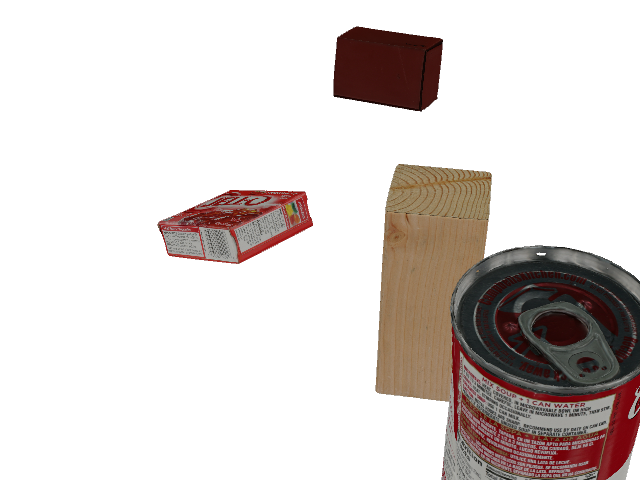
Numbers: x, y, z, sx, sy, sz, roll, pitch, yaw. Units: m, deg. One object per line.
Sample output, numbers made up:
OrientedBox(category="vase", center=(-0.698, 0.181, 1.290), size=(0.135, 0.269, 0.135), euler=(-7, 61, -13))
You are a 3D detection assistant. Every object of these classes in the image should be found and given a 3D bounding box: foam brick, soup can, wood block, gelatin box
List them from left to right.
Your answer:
OrientedBox(category="gelatin box", center=(-0.062, -0.012, 0.768), size=(0.073, 0.030, 0.089), euler=(-27, 21, -37))
OrientedBox(category="foam brick", center=(0.055, -0.142, 0.877), size=(0.078, 0.051, 0.052), euler=(13, 24, 19))
OrientedBox(category="wood block", center=(0.104, 0.042, 1.003), size=(0.091, 0.206, 0.090), euler=(6, 33, 8))
OrientedBox(category="soup can", center=(0.077, 0.062, 0.377), size=(0.068, 0.102, 0.068), euler=(-1, 39, 1))
